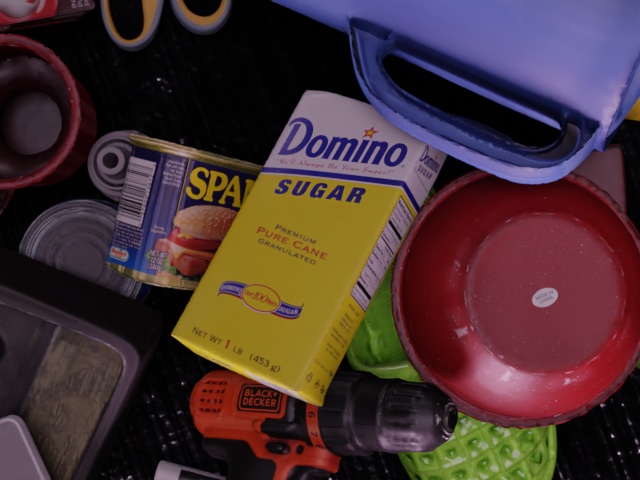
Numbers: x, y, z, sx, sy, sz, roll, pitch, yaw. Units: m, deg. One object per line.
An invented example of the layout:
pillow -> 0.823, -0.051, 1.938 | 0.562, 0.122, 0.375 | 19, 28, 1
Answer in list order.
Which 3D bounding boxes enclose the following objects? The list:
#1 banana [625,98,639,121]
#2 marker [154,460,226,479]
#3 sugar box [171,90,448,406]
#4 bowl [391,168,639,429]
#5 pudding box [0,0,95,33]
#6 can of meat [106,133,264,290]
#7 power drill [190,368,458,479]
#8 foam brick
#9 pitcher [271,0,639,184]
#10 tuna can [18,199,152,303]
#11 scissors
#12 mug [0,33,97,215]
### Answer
banana -> 0.187, -0.114, 0.687 | 0.198, 0.037, 0.069 | 22, 93, 1
marker -> -0.049, 0.168, 0.700 | 0.121, 0.020, 0.020 | 14, 90, 1
sugar box -> -0.004, 0.001, 0.632 | 0.093, 0.048, 0.176 | 20, 77, 27
bowl -> 0.124, 0.031, 0.619 | 0.162, 0.055, 0.162 | 0, 87, -2
pudding box -> -0.201, -0.188, 0.666 | 0.089, 0.039, 0.113 | -20, 98, -35
can of meat -> -0.079, -0.014, 0.661 | 0.058, 0.101, 0.084 | 16, 93, 39
power drill -> -0.014, 0.165, 0.621 | 0.185, 0.057, 0.187 | -3, 63, 37
foam brick -> 0.150, -0.030, 0.681 | 0.078, 0.053, 0.051 | -7, 90, 2
pitcher -> 0.079, -0.146, 0.617 | 0.243, 0.149, 0.145 | 24, 122, 15
tuna can -> -0.151, 0.015, 0.694 | 0.086, 0.034, 0.086 | 0, 90, 1
scissors -> -0.094, -0.221, 0.702 | 0.096, 0.016, 0.202 | 11, 91, -1
mug -> -0.191, -0.065, 0.670 | 0.093, 0.081, 0.117 | 19, 90, 0
